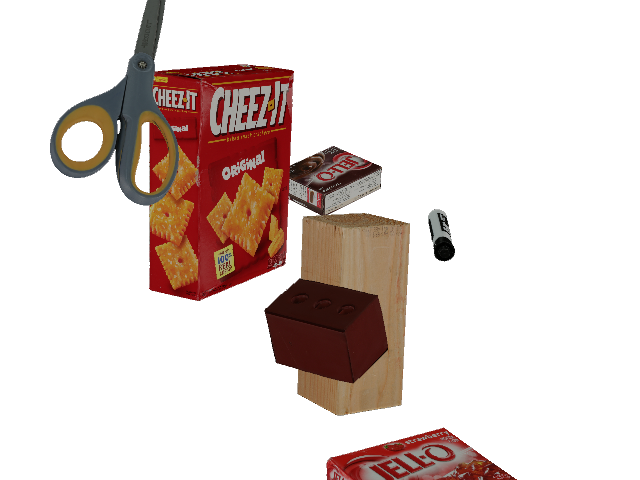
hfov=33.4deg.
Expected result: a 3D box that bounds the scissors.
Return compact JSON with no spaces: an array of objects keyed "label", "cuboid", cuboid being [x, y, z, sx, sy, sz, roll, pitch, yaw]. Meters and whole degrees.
[{"label":"scissors","cuboid":[-0.146,-0.116,0.757,0.096,0.202,0.016,-1,-25,-20]}]

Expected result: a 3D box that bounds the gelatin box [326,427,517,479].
[{"label":"gelatin box","cuboid":[0.058,0.141,0.603,0.089,0.030,0.073,-7,22,-33]}]

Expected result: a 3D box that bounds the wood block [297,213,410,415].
[{"label":"wood block","cuboid":[0.035,0.078,1.191,0.090,0.206,0.091,-4,12,-32]}]

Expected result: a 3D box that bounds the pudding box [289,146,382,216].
[{"label":"pudding box","cuboid":[0.012,-0.080,1.409,0.090,0.039,0.113,26,42,38]}]

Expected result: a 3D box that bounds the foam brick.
[{"label":"foam brick","cuboid":[0.005,0.070,0.836,0.078,0.051,0.052,10,33,33]}]

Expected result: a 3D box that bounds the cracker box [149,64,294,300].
[{"label":"cracker box","cuboid":[-0.096,-0.063,1.067,0.072,0.214,0.163,11,16,28]}]

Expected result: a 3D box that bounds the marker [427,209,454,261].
[{"label":"marker","cuboid":[0.113,-0.005,1.000,0.020,0.020,0.121,0,16,3]}]
